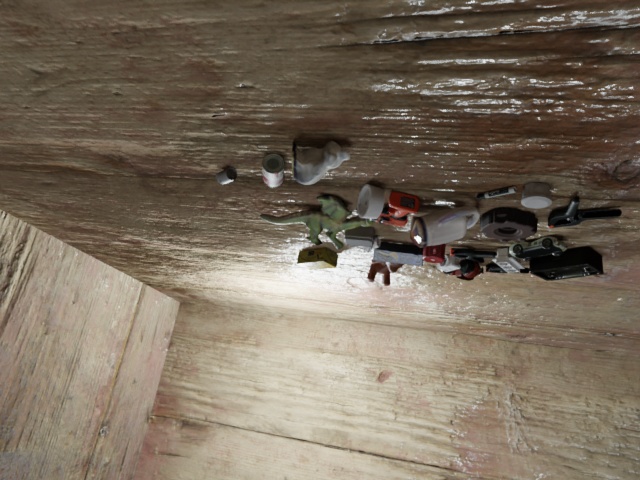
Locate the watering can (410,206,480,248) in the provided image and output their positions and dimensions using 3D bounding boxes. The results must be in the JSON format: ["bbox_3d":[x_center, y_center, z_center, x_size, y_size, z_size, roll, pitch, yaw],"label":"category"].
[{"bbox_3d":[0.406,-0.033,1.708,0.224,0.105,0.343,-14,163,0],"label":"watering can"}]

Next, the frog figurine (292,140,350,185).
[{"bbox_3d":[0.002,-0.213,1.416,0.159,0.121,0.139,1,-167,-1],"label":"frog figurine"}]

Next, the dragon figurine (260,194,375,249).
[{"bbox_3d":[0.006,-0.092,1.826,0.410,0.125,0.237,12,143,-12],"label":"dragon figurine"}]
